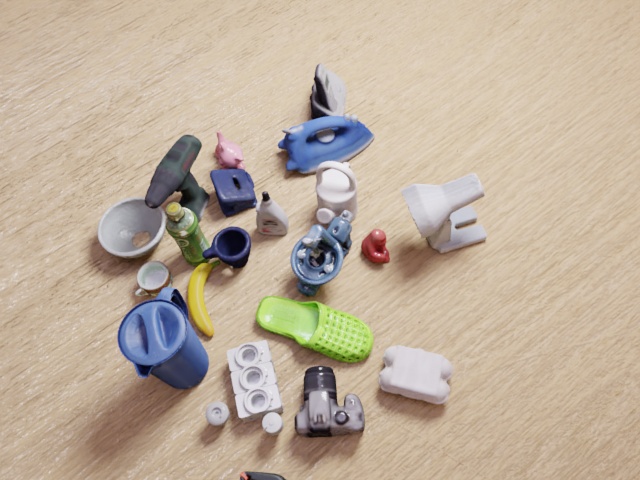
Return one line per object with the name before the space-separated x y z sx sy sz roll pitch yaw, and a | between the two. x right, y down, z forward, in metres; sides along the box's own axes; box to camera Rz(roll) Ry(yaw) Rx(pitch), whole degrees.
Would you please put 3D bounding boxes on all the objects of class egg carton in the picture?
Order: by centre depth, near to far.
egg carton | 0.202 0.284 1.210 0.150 0.069 0.107 11 63 9

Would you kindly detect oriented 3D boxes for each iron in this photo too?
iron | 0.020 -0.272 1.476 0.258 0.141 0.118 -19 62 -6

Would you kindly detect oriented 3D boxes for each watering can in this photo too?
watering can | 0.039 -0.115 1.361 0.101 0.194 0.173 -4 62 2

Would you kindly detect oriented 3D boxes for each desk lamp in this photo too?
desk lamp | 0.285 -0.064 1.307 0.203 0.214 0.118 -17 62 -5

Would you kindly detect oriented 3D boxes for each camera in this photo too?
camera | 0.017 0.330 1.180 0.143 0.101 0.137 -4 62 2

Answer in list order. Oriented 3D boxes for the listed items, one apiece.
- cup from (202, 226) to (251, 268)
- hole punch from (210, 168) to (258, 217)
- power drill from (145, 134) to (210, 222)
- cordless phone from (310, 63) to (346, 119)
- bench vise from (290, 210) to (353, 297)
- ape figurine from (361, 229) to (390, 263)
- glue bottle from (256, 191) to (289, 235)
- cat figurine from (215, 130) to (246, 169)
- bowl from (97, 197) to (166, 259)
cup | -0.214 0.032 1.356 0.118 0.095 0.091 -21 63 -7
hole punch | -0.216 -0.132 1.446 0.101 0.091 0.108 -22 63 -8
power drill | -0.337 -0.129 1.386 0.075 0.208 0.230 11 63 10
cordless phone | 0.019 -0.420 1.529 0.094 0.185 0.147 2 62 5
bench vise | 0.000 0.002 1.287 0.121 0.220 0.207 11 63 10
ape figurine | 0.135 0.007 1.349 0.076 0.092 0.078 20 65 14
glue bottle | -0.120 -0.067 1.358 0.078 0.173 0.037 -2 62 3
cat figurine | -0.238 -0.229 1.483 0.067 0.118 0.127 -25 63 -9
bowl | -0.453 -0.019 1.411 0.167 0.075 0.167 -1 62 3
